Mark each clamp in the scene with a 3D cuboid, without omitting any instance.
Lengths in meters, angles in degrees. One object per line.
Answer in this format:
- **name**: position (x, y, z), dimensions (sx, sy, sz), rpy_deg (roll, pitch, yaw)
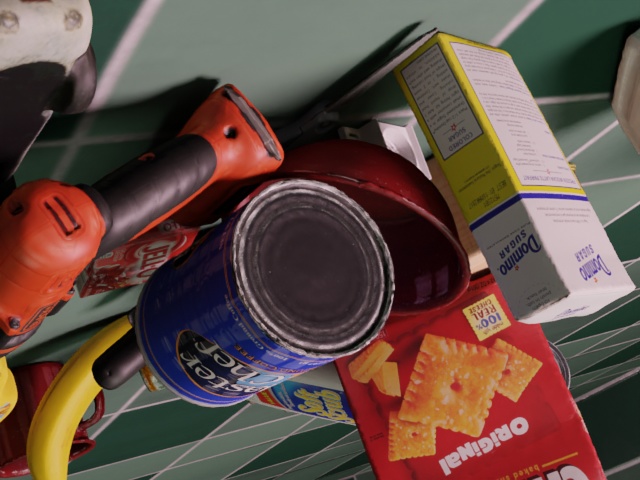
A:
- **clamp**: position (-0.075, 0.024, 0.786), dimensions (0.210, 0.036, 0.164), rpy_deg (-38, -171, -2)

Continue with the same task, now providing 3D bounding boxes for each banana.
- **banana**: position (-0.199, 0.135, 0.913), dimensions (0.069, 0.198, 0.037), rpy_deg (29, 177, -33)

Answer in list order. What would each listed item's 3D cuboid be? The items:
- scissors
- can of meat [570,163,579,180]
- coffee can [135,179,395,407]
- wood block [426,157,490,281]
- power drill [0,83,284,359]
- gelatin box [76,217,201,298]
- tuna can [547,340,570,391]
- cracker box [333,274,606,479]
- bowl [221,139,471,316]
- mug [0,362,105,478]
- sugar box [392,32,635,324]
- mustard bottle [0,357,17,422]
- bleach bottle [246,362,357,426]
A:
- **scissors**: position (-0.017, -0.071, 0.660), dimensions (0.096, 0.016, 0.202), rpy_deg (-9, 159, -34)
- **can of meat**: position (0.226, -0.013, 1.002), dimensions (0.057, 0.084, 0.102), rpy_deg (-21, 163, 0)
- **coffee can**: position (-0.037, 0.036, 0.632), dimensions (0.102, 0.103, 0.141), rpy_deg (-9, 167, -34)
- **wood block**: position (0.093, -0.004, 0.865), dimensions (0.206, 0.091, 0.090), rpy_deg (-30, 159, 28)
- **power drill**: position (-0.118, -0.002, 0.574), dimensions (0.187, 0.057, 0.185), rpy_deg (-38, -178, -41)
- **gelatin box**: position (-0.129, 0.006, 0.738), dimensions (0.073, 0.030, 0.089), rpy_deg (-14, 163, -27)
- **tuna can**: position (0.206, 0.138, 1.071), dimensions (0.086, 0.086, 0.034), rpy_deg (-17, 161, -14)
- **cracker box**: position (0.116, 0.149, 0.832), dimensions (0.164, 0.214, 0.072), rpy_deg (-21, 163, 1)
- **bowl**: position (0.021, -0.015, 0.677), dimensions (0.162, 0.055, 0.162), rpy_deg (14, 150, 8)
- **mug**: position (-0.250, 0.158, 0.973), dimensions (0.117, 0.081, 0.093), rpy_deg (-25, 162, 13)
- **sugar box**: position (0.116, -0.037, 0.645), dimensions (0.048, 0.176, 0.093), rpy_deg (-33, 160, 34)
- **mustard bottle**: position (-0.295, 0.125, 0.861), dimensions (0.096, 0.058, 0.192), rpy_deg (-15, 162, -16)
- **bleach bottle**: position (-0.007, 0.122, 0.944), dimensions (0.251, 0.068, 0.102), rpy_deg (7, 148, 2)
